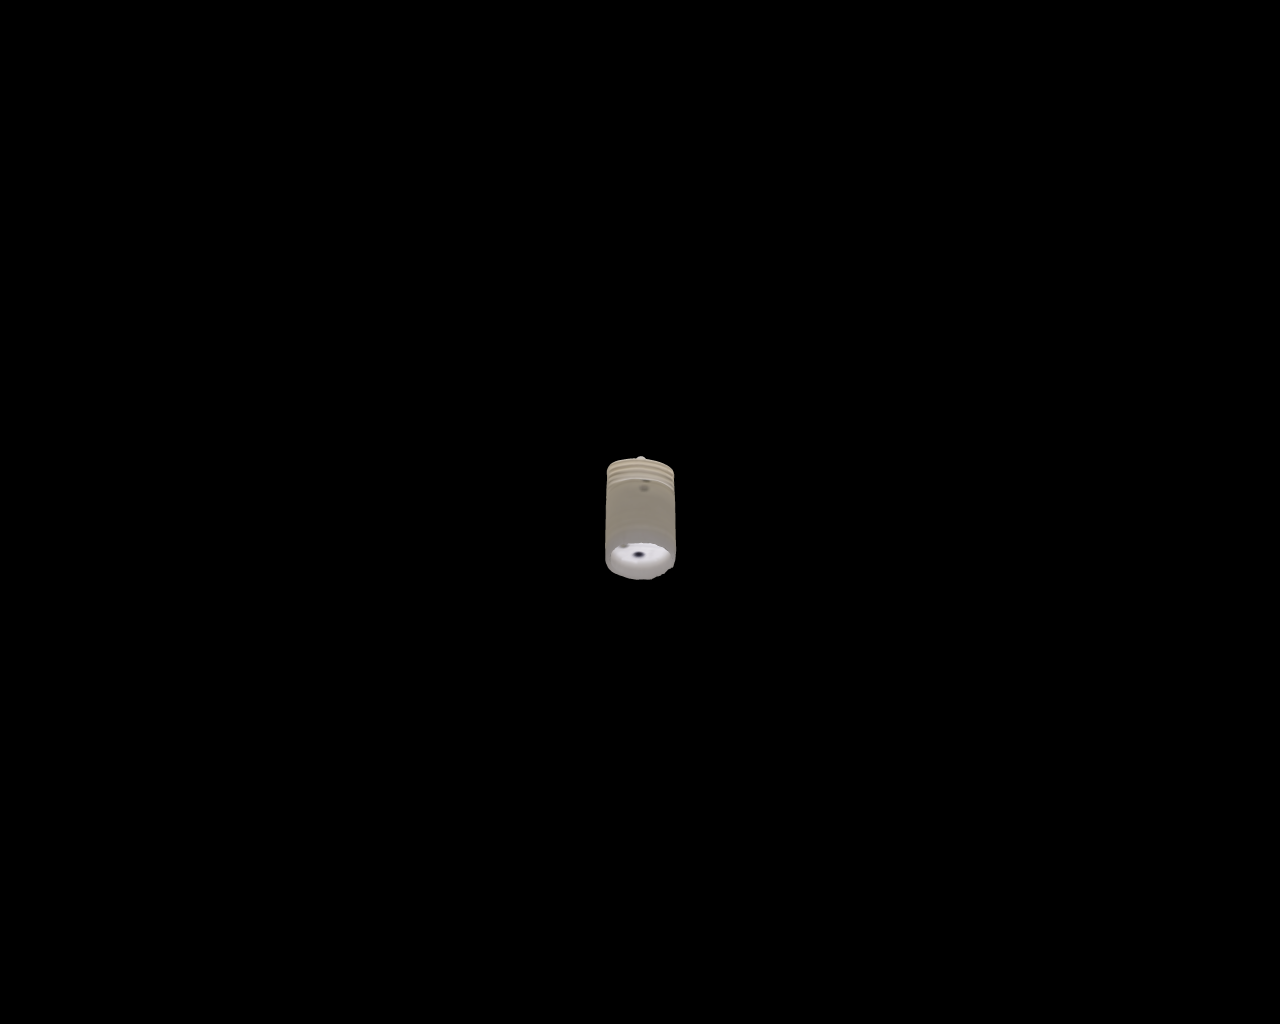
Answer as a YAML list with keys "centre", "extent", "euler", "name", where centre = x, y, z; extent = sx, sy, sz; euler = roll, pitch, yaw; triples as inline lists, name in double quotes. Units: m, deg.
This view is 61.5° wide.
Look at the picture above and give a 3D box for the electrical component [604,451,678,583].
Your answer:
- centre: [0.001, -0.003, 0.650]
  extent: [0.043, 0.081, 0.043]
  euler: [0, -36, 0]
  name: "electrical component"
